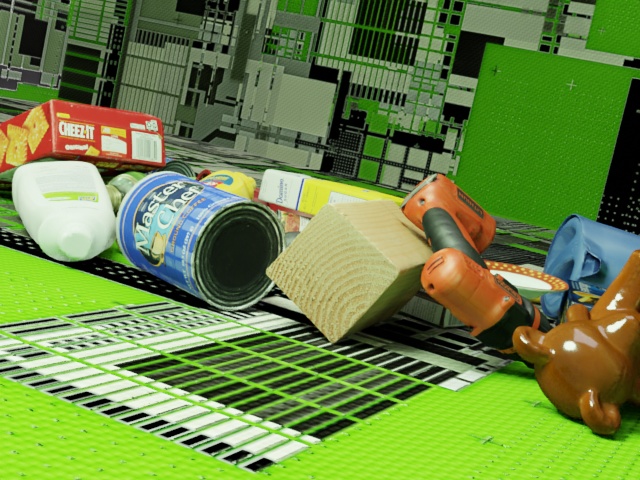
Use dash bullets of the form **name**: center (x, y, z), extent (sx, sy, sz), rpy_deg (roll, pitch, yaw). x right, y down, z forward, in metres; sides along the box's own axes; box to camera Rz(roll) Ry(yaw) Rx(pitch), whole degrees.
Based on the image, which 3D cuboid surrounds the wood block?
- **wood block**: center (0.042, 0.023, 1.010), extent (0.091, 0.090, 0.205), rpy_deg (45, 15, 12)

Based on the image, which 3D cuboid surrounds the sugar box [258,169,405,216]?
- **sugar box**: center (0.023, -0.045, 1.254), extent (0.176, 0.048, 0.093), rpy_deg (19, 8, 36)

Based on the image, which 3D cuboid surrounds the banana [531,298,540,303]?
- **banana**: center (0.210, 0.054, 1.421), extent (0.197, 0.037, 0.070), rpy_deg (9, 26, -17)

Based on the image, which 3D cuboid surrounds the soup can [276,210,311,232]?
- **soup can**: center (-0.008, 0.007, 1.260), extent (0.102, 0.068, 0.068), rpy_deg (12, 7, -10)

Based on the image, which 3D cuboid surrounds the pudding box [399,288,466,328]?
- **pudding box**: center (0.129, 0.065, 1.165), extent (0.090, 0.039, 0.113), rpy_deg (18, 7, 36)

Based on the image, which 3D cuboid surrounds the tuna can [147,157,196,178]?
- **tuna can**: center (-0.209, -0.069, 1.448), extent (0.034, 0.086, 0.085), rpy_deg (16, 8, 39)

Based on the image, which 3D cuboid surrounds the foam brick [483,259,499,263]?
- **foam brick**: center (0.207, 0.052, 1.336), extent (0.078, 0.053, 0.051), rpy_deg (14, 7, 11)

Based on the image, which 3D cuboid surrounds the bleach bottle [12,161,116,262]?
- **bleach bottle**: center (-0.265, -0.026, 1.098), extent (0.102, 0.068, 0.251), rpy_deg (-6, 16, -14)

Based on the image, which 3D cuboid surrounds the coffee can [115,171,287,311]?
- **coffee can**: center (-0.113, -0.002, 1.002), extent (0.102, 0.103, 0.141), rpy_deg (6, 9, -41)

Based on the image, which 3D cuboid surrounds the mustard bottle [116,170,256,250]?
- **mustard bottle**: center (-0.132, -0.035, 1.173), extent (0.096, 0.058, 0.191), rpy_deg (-8, 13, 36)

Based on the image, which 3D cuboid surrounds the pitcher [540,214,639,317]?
- **pitcher**: center (0.410, 0.060, 1.362), extent (0.242, 0.145, 0.149), rpy_deg (15, 38, -6)

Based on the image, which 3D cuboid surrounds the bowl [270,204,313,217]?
- **bowl**: center (-0.015, -0.042, 1.598), extent (0.162, 0.055, 0.162), rpy_deg (6, 1, 0)

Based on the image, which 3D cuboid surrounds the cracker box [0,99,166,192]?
- **cracker box**: center (-0.322, -0.110, 1.334), extent (0.214, 0.072, 0.163), rpy_deg (-12, -11, 43)

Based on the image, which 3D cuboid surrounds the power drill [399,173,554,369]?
- **power drill**: center (0.152, 0.031, 0.989), extent (0.184, 0.057, 0.188), rpy_deg (38, 19, -29)

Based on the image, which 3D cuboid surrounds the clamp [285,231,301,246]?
- **clamp**: center (-0.003, 0.023, 1.168), extent (0.171, 0.120, 0.039), rpy_deg (-2, 53, -14)

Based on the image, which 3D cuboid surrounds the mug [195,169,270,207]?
- **mug**: center (-0.109, -0.033, 1.299), extent (0.081, 0.093, 0.117), rpy_deg (14, -10, -25)
